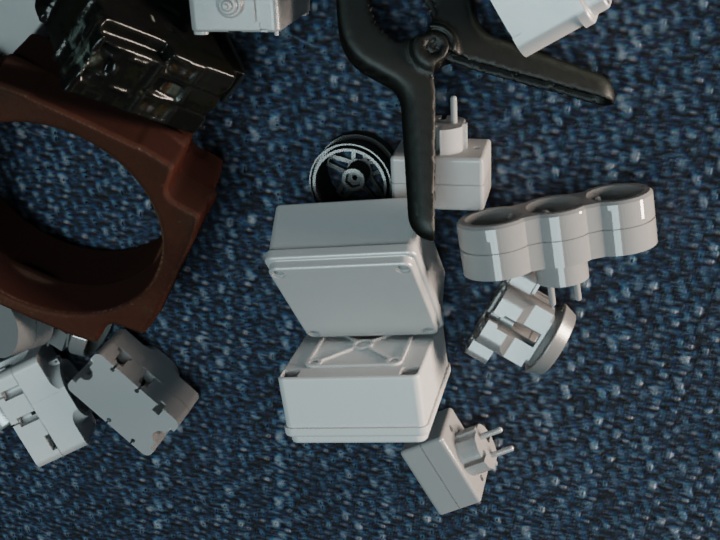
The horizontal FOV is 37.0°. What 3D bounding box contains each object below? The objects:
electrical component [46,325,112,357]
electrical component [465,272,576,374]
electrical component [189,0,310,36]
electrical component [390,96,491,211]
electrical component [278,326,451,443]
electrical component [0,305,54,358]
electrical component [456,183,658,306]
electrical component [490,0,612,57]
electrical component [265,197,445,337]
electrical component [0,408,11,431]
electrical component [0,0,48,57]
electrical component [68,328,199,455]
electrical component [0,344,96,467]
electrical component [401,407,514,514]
[{"bbox_3d":[-0.240,0.041,0.896,0.055,0.048,0.066,31,117,8],"label":"electrical component"},{"bbox_3d":[0.122,0.041,0.796,0.057,0.058,0.078,30,106,0],"label":"electrical component"},{"bbox_3d":[-0.076,-0.194,0.719,0.062,0.096,0.061,3,114,12],"label":"electrical component"},{"bbox_3d":[0.058,-0.086,0.761,0.066,0.047,0.076,3,115,13],"label":"electrical component"},{"bbox_3d":[0.006,0.081,0.816,0.109,0.108,0.056,-3,110,15],"label":"electrical component"},{"bbox_3d":[-0.317,0.016,0.862,0.138,0.074,0.052,43,121,17],"label":"electrical component"},{"bbox_3d":[0.140,-0.011,0.752,0.138,0.052,0.073,-11,107,-4],"label":"electrical component"},{"bbox_3d":[0.116,-0.188,0.664,0.057,0.113,0.078,-26,105,26],"label":"electrical component"},{"bbox_3d":[0.000,0.000,0.784,0.109,0.056,0.108,-2,149,15],"label":"electrical component"},{"bbox_3d":[-0.328,0.108,0.950,0.040,0.040,0.078,-32,102,24],"label":"electrical component"},{"bbox_3d":[-0.251,-0.217,0.780,0.100,0.048,0.100,44,116,-7],"label":"electrical component"},{"bbox_3d":[-0.187,0.100,0.902,0.089,0.055,0.050,43,116,-6],"label":"electrical component"},{"bbox_3d":[-0.268,0.112,0.922,0.056,0.050,0.089,-25,107,3],"label":"electrical component"},{"bbox_3d":[0.084,0.146,0.858,0.077,0.047,0.065,-25,106,24],"label":"electrical component"}]
